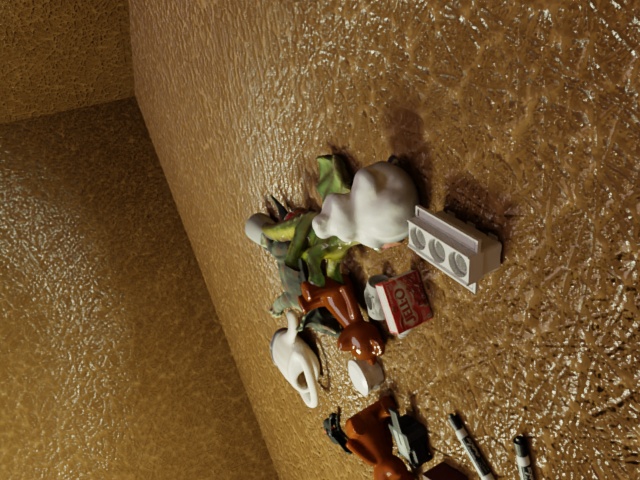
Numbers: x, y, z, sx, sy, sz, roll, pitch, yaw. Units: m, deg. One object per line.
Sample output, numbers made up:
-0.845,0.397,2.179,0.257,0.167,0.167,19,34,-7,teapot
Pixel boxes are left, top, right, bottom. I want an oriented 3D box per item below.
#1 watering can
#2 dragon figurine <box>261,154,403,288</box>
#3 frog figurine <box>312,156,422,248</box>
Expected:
-0.074,0.322,1.505,0.105,0.342,0.226,-20,21,-21,watering can
0.003,-0.051,1.020,0.122,0.240,0.415,8,17,-40,dragon figurine
0.070,-0.047,0.789,0.160,0.134,0.125,-20,45,-24,frog figurine
